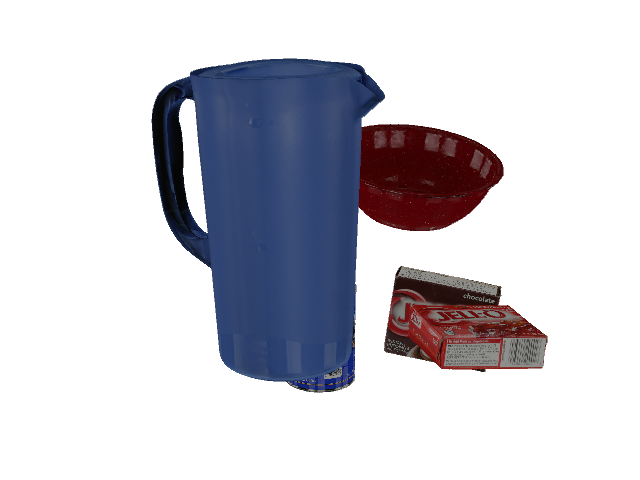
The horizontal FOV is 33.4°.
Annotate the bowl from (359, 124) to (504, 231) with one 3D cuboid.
[{"bbox_3d":[0.086,-0.053,0.991,0.162,0.055,0.162,4,28,-2],"label":"bowl"}]

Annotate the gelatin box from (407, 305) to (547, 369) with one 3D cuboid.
[{"bbox_3d":[0.122,0.074,0.838,0.089,0.030,0.073,2,15,-15],"label":"gelatin box"}]

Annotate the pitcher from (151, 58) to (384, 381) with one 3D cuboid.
[{"bbox_3d":[-0.040,-0.020,0.838,0.144,0.243,0.149,-8,16,-26],"label":"pitcher"}]

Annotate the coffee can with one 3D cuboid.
[{"bbox_3d":[-0.001,0.129,1.506,0.103,0.140,0.103,0,18,0],"label":"coffee can"}]

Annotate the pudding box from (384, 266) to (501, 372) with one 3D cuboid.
[{"bbox_3d":[0.129,0.083,1.134,0.113,0.090,0.039,10,23,8],"label":"pudding box"}]
